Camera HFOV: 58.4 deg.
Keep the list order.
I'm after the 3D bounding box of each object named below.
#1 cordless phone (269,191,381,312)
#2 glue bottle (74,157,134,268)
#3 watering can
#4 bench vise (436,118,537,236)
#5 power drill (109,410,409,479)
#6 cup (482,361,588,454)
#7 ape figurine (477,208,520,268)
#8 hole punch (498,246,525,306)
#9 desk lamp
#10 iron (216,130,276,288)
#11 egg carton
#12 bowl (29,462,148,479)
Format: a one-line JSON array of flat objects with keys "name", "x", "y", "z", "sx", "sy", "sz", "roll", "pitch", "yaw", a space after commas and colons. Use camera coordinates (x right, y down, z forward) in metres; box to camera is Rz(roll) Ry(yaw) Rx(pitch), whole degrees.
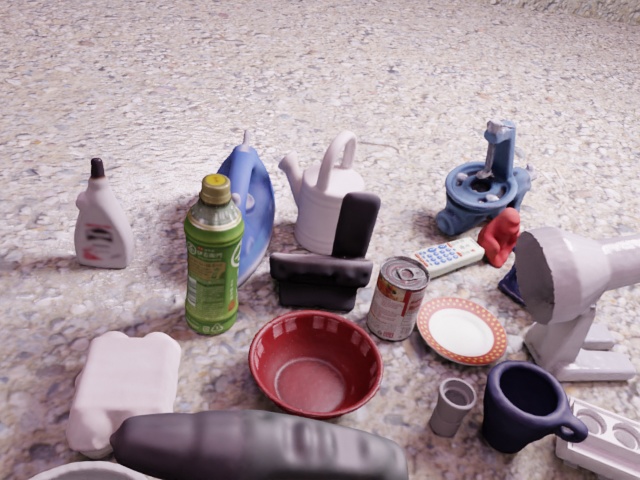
[{"name": "cordless phone", "x": 0.007, "y": 0.003, "z": 0.793, "sx": 0.148, "sy": 0.185, "sz": 0.094, "roll": 2, "pitch": 38, "yaw": -11}, {"name": "glue bottle", "x": -0.299, "y": -0.037, "z": 0.781, "sx": 0.078, "sy": 0.173, "sz": 0.037, "roll": 3, "pitch": 38, "yaw": -10}, {"name": "watering can", "x": 0.012, "y": -0.083, "z": 0.898, "sx": 0.172, "sy": 0.194, "sz": 0.101, "roll": 12, "pitch": 37, "yaw": 3}, {"name": "bench vise", "x": 0.301, "y": -0.123, "z": 0.999, "sx": 0.121, "sy": 0.220, "sz": 0.208, "roll": 31, "pitch": 42, "yaw": 25}, {"name": "power drill", "x": -0.049, "y": 0.219, "z": 0.478, "sx": 0.230, "sy": 0.208, "sz": 0.075, "roll": 3, "pitch": 38, "yaw": -10}, {"name": "cup", "x": 0.236, "y": 0.208, "z": 0.657, "sx": 0.117, "sy": 0.095, "sz": 0.092, "roll": 31, "pitch": 42, "yaw": 25}, {"name": "ape figurine", "x": 0.307, "y": -0.012, "z": 0.962, "sx": 0.078, "sy": 0.092, "sz": 0.076, "roll": -4, "pitch": 39, "yaw": -19}, {"name": "hole punch", "x": 0.349, "y": 0.050, "z": 0.892, "sx": 0.101, "sy": 0.091, "sz": 0.108, "roll": -24, "pitch": 49, "yaw": -36}, {"name": "desk lamp", "x": 0.343, "y": 0.079, "z": 0.752, "sx": 0.203, "sy": 0.213, "sz": 0.117, "roll": 2, "pitch": 38, "yaw": -11}, {"name": "iron", "x": -0.125, "y": -0.052, "z": 0.869, "sx": 0.118, "sy": 0.141, "sz": 0.258, "roll": 6, "pitch": 37, "yaw": -6}, {"name": "egg carton", "x": -0.211, "y": 0.165, "z": 0.626, "sx": 0.107, "sy": 0.069, "sz": 0.150, "roll": 3, "pitch": 38, "yaw": -10}, {"name": "bowl", "x": -0.203, "y": 0.278, "z": 0.476, "sx": 0.167, "sy": 0.075, "sz": 0.167, "roll": 7, "pitch": 37, "yaw": -5}]
